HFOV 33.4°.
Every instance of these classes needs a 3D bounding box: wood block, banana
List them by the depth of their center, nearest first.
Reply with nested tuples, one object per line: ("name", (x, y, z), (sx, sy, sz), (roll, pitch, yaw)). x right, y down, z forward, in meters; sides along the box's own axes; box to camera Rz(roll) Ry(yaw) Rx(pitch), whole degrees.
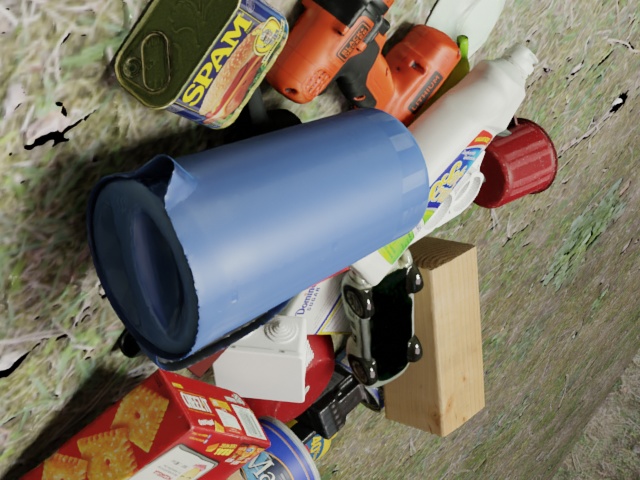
("banana", (0.074, -0.107, 0.998), (0.198, 0.037, 0.069), (-45, 134, 7))
("wood block", (0.128, 0.109, 1.241), (0.090, 0.091, 0.206), (-25, 116, -43))

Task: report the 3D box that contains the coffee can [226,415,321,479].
("coffee can", (-0.083, 0.260, 1.089), (0.140, 0.103, 0.103), (-33, 150, -30))

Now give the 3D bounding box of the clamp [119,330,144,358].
("clamp", (-0.088, 0.006, 0.868), (0.209, 0.036, 0.164), (-33, 156, -12))

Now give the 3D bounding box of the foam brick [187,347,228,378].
("foam brick", (-0.106, 0.074, 0.948), (0.078, 0.053, 0.051), (-46, 155, -8))

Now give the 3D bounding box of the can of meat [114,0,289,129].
("can of meat", (-0.076, -0.129, 0.718), (0.102, 0.057, 0.083), (-54, 158, 9))

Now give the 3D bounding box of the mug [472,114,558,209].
("mug", (0.208, -0.096, 1.215), (0.081, 0.093, 0.117), (-24, 114, -36))

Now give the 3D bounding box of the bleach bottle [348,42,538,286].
("bleach bottle", (0.101, -0.077, 0.949), (0.251, 0.068, 0.102), (-49, 159, -2))

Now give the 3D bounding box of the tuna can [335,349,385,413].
("tuna can", (0.053, 0.170, 1.308), (0.033, 0.086, 0.086), (-44, 154, -17))

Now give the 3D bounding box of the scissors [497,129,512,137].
("scissors", (0.126, -0.112, 1.089), (0.096, 0.016, 0.201), (-47, 145, 9))

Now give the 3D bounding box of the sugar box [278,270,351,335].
("sugar box", (0.019, 0.053, 1.116), (0.175, 0.048, 0.093), (10, 117, -50))

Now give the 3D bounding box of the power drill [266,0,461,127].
("power drill", (0.053, -0.172, 0.875), (0.184, 0.057, 0.187), (-50, 153, 7))

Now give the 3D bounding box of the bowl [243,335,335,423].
("bowl", (-0.035, 0.149, 1.168), (0.162, 0.055, 0.162), (-39, 153, -24))

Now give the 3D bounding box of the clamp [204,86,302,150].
("clamp", (-0.065, -0.067, 0.843), (0.120, 0.039, 0.171), (-41, 155, 9))

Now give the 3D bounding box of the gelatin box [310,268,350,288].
("gelatin box", (-0.006, 0.001, 0.998), (0.089, 0.030, 0.073), (-24, 100, -46))

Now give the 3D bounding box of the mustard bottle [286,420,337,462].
("mustard bottle", (-0.043, 0.258, 1.301), (0.191, 0.058, 0.096), (-28, 142, -40))

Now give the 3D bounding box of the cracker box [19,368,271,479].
("cracker box", (-0.171, 0.211, 0.955), (0.214, 0.072, 0.164), (-38, 155, 8))

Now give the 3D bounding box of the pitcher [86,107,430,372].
("pitcher", (-0.038, -0.009, 0.787), (0.242, 0.145, 0.149), (-23, -179, -36))
